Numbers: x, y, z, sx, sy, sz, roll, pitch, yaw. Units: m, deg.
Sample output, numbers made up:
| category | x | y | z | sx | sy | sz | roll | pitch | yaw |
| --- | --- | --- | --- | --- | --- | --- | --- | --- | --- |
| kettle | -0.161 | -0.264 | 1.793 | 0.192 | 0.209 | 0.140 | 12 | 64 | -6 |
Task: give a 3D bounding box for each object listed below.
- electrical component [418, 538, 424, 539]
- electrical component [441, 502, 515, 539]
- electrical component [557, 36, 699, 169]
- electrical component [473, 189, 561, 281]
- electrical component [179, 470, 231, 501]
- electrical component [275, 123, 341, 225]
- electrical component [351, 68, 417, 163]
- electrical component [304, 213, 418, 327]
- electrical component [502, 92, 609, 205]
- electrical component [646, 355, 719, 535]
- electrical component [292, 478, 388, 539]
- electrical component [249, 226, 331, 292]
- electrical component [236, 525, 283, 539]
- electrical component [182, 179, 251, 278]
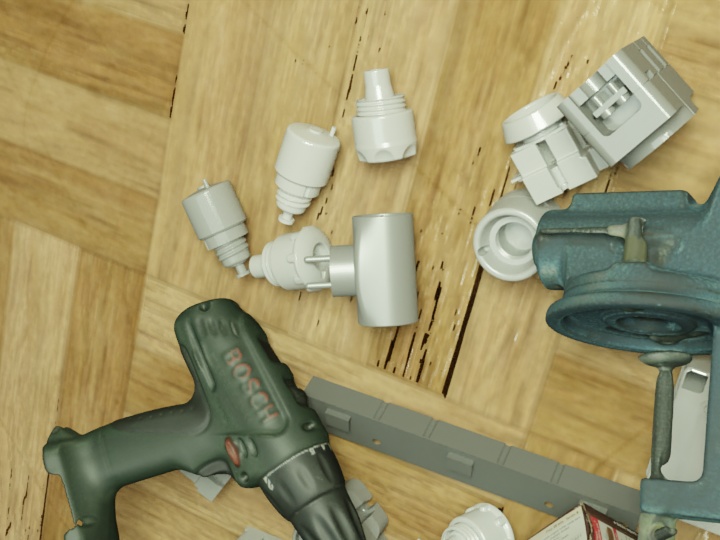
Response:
| category | x | y | z | sx | sy | sz | roll | pitch | yaw |
| --- | --- | --- | --- | --- | --- | --- | --- | --- | --- |
| electrical component | 0.043 | 0.262 | 0.811 | 0.061 | 0.096 | 0.061 | 32 | 116 | 11 |
| electrical component | 0.080 | 0.202 | 0.792 | 0.048 | 0.062 | 0.048 | 18 | 114 | 47 |
| electrical component | 0.164 | -0.099 | 0.645 | 0.055 | 0.089 | 0.050 | 49 | 119 | 3 |
| electrical component | 0.106 | -0.023 | 0.719 | 0.055 | 0.047 | 0.055 | 7 | 109 | 22 |
| electrical component | -0.126 | 0.150 | 0.880 | 0.055 | 0.048 | 0.066 | 38 | 118 | 0 |
| electrical component | -0.042 | -0.069 | 0.774 | 0.040 | 0.040 | 0.078 | 27 | 116 | 14 |
| electrical component | 0.015 | -0.106 | 0.736 | 0.043 | 0.043 | 0.062 | -2 | 104 | 25 |
| electrical component | 0.000 | 0.000 | 0.762 | 0.079 | 0.043 | 0.077 | -3 | 96 | 3 |
| electrical component | 0.123 | -0.080 | 0.695 | 0.066 | 0.048 | 0.055 | -25 | 103 | 29 |
| electrical component | 0.250 | 0.116 | 0.695 | 0.109 | 0.056 | 0.108 | 19 | 113 | 18 |
| electrical component | -0.018 | 0.204 | 0.842 | 0.058 | 0.057 | 0.078 | -37 | 90 | 29 |
| electrical component | -0.053 | -0.006 | 0.799 | 0.062 | 0.048 | 0.048 | -8 | 103 | 33 |
| electrical component | -0.079 | 0.306 | 0.900 | 0.089 | 0.062 | 0.150 | 18 | 113 | 18 |
| electrical component | -0.104 | -0.031 | 0.814 | 0.040 | 0.040 | 0.078 | -21 | 97 | 28 |
